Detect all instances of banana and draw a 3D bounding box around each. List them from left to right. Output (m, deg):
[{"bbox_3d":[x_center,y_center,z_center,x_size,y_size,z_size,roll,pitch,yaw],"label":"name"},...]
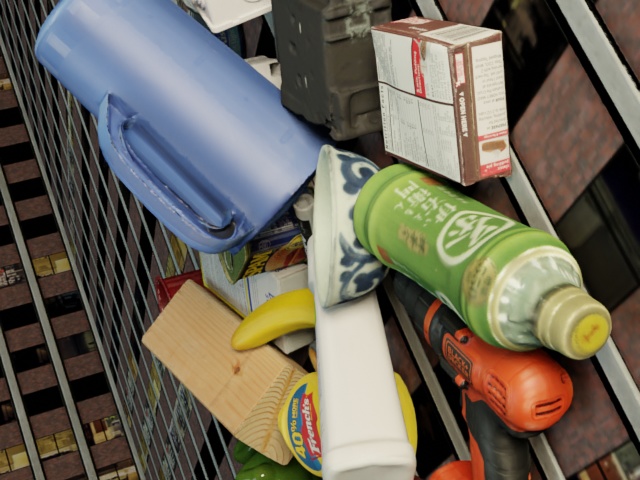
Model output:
[{"bbox_3d":[-0.018,0.076,1.000,0.037,0.069,0.198,40,157,-29],"label":"banana"}]

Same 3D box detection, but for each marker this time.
[{"bbox_3d":[-0.006,0.001,0.964,0.121,0.020,0.020,77,167,-55],"label":"marker"}]

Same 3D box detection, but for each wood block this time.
[{"bbox_3d":[-0.091,0.136,1.135,0.090,0.091,0.206,40,176,-42],"label":"wood block"}]

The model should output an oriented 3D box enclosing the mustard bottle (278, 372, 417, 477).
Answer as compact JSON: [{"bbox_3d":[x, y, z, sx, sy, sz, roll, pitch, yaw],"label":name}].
[{"bbox_3d":[0.013,0.166,0.965,0.192,0.058,0.096,-12,83,61],"label":"mustard bottle"}]

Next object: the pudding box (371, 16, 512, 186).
[{"bbox_3d":[0.075,-0.090,0.676,0.114,0.039,0.090,-143,41,-63],"label":"pudding box"}]

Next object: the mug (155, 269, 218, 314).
[{"bbox_3d":[-0.162,0.084,1.407,0.117,0.081,0.093,-166,63,-69],"label":"mug"}]

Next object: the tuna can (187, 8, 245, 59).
[{"bbox_3d":[-0.107,-0.209,1.099,0.086,0.033,0.086,165,90,-71],"label":"tuna can"}]

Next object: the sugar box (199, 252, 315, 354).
[{"bbox_3d":[-0.069,0.039,1.133,0.176,0.048,0.093,32,136,46],"label":"sugar box"}]

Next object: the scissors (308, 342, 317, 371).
[{"bbox_3d":[0.033,0.131,0.996,0.202,0.016,0.096,-143,42,-59],"label":"scissors"}]

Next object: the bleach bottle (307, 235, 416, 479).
[{"bbox_3d":[0.023,0.076,0.846,0.102,0.068,0.251,90,174,-57],"label":"bleach bottle"}]

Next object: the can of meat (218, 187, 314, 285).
[{"bbox_3d":[-0.048,-0.005,1.015,0.102,0.083,0.057,123,129,-65],"label":"can of meat"}]

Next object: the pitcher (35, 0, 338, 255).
[{"bbox_3d":[-0.116,-0.106,0.873,0.243,0.145,0.149,42,-179,-5],"label":"pitcher"}]

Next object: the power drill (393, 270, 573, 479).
[{"bbox_3d":[0.103,0.120,0.730,0.185,0.057,0.188,-131,30,-57],"label":"power drill"}]

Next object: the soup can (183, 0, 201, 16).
[{"bbox_3d":[-0.094,-0.263,0.971,0.102,0.068,0.068,94,153,-46],"label":"soup can"}]

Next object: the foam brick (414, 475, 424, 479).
[{"bbox_3d":[0.061,0.235,0.945,0.078,0.051,0.053,-175,72,-70],"label":"foam brick"}]
